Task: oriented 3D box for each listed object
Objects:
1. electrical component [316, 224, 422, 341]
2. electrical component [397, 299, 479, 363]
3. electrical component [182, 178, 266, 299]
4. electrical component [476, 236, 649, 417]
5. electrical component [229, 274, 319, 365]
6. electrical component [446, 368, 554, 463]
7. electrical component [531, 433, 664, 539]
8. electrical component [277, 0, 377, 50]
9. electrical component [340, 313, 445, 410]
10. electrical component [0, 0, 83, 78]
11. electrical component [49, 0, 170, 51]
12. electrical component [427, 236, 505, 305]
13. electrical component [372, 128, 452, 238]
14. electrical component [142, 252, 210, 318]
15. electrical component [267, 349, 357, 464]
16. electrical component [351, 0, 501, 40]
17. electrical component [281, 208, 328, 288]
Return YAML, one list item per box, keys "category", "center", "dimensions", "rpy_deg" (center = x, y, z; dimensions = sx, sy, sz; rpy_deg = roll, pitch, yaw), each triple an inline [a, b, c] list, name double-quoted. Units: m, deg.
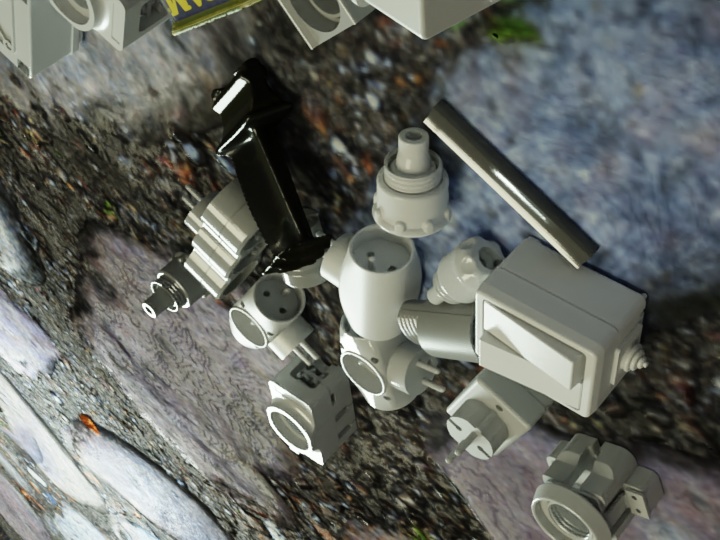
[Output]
- category: "electrical component"
  center: [0.000, 0.000, 0.739]
  dimensions: [0.079, 0.043, 0.077]
  rpy_deg: [34, 149, 23]
- category: "electrical component"
  center: [0.060, 0.037, 0.706]
  dimensions: [0.081, 0.043, 0.043]
  rpy_deg: [3, 129, 52]
- category: "electrical component"
  center: [-0.110, -0.036, 0.832]
  dimensions: [0.074, 0.052, 0.138]
  rpy_deg: [44, 151, 5]
- category: "electrical component"
  center: [0.116, 0.037, 0.612]
  dimensions: [0.096, 0.061, 0.061]
  rpy_deg: [30, 147, 29]
- category: "electrical component"
  center: [-0.065, 0.047, 0.884]
  dimensions: [0.079, 0.044, 0.077]
  rpy_deg: [47, 151, 0]
- category: "electrical component"
  center: [0.084, 0.099, 0.717]
  dimensions: [0.047, 0.077, 0.065]
  rpy_deg: [43, 151, 7]
- category: "electrical component"
  center: [0.151, 0.150, 0.712]
  dimensions: [0.078, 0.057, 0.058]
  rpy_deg: [14, 138, 45]
- category: "electrical component"
  center: [-0.027, -0.181, 0.529]
  dimensions: [0.121, 0.063, 0.079]
  rpy_deg: [55, 150, -14]
- category: "electrical component"
  center: [0.029, 0.068, 0.785]
  dimensions: [0.079, 0.044, 0.077]
  rpy_deg: [21, 142, 38]
- category: "electrical component"
  center: [-0.262, -0.219, 0.802]
  dimensions: [0.109, 0.056, 0.108]
  rpy_deg: [43, 151, 7]
- category: "electrical component"
  center: [-0.174, -0.196, 0.713]
  dimensions: [0.089, 0.056, 0.050]
  rpy_deg: [42, 151, 8]
- category: "electrical component"
  center: [0.062, 0.005, 0.664]
  dimensions: [0.035, 0.035, 0.061]
  rpy_deg: [48, 142, -2]
- category: "electrical component"
  center: [0.031, -0.053, 0.632]
  dimensions: [0.048, 0.048, 0.062]
  rpy_deg: [29, 140, 29]
- category: "electrical component"
  center: [-0.167, 0.017, 0.965]
  dimensions: [0.048, 0.062, 0.048]
  rpy_deg: [33, 149, 24]
- category: "electrical component"
  center: [-0.043, 0.121, 0.936]
  dimensions: [0.050, 0.056, 0.089]
  rpy_deg: [29, 147, 30]
- category: "electrical component"
  center: [0.041, -0.153, 0.437]
  dimensions: [0.048, 0.100, 0.099]
  rpy_deg: [42, 153, 35]
- category: "electrical component"
  center: [-0.042, -0.016, 0.780]
  dimensions: [0.040, 0.040, 0.046]
  rpy_deg: [21, 136, 39]
